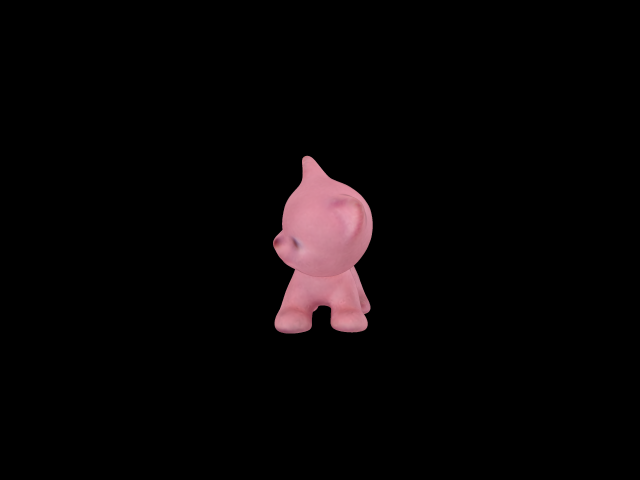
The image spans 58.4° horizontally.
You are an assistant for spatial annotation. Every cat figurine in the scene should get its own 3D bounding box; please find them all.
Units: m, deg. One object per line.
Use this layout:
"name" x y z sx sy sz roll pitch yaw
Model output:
"cat figurine" 0.004 0.001 0.400 0.067 0.118 0.128 0 4 3
